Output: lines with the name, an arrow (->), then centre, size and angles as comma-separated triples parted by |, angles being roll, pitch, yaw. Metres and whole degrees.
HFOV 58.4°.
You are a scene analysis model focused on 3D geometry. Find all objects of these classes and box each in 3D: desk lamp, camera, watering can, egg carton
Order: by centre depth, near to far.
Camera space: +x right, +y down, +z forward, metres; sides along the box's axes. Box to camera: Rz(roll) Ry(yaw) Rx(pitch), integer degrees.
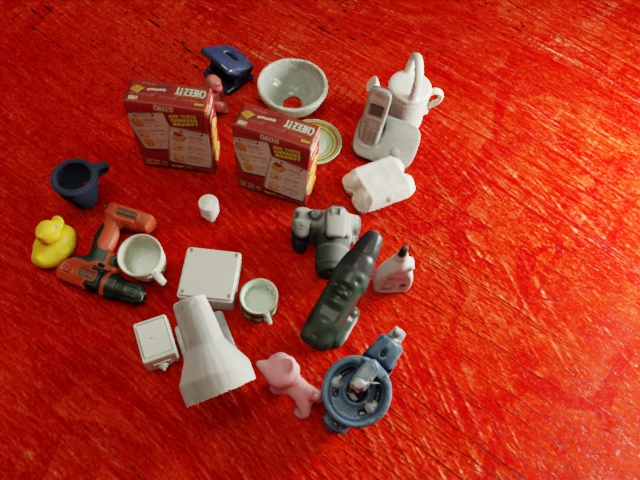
desk lamp -> -0.194, 0.194, 0.985 | 0.118, 0.213, 0.203 | -20, 65, -15
camera -> 0.011, 0.004, 1.167 | 0.143, 0.101, 0.137 | 4, 62, -2
egg carton -> 0.130, -0.120, 1.262 | 0.150, 0.069, 0.107 | -23, 66, -16
watering can -> 0.196, -0.341, 1.314 | 0.173, 0.194, 0.101 | -18, 65, -14

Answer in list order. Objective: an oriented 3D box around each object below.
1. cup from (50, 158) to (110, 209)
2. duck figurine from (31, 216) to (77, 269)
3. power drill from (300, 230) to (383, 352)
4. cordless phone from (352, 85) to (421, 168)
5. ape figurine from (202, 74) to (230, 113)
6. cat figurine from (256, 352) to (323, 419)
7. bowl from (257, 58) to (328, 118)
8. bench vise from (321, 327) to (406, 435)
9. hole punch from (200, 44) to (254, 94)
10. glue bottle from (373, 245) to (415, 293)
cup -> -0.487, -0.115, 1.191 | 0.118, 0.095, 0.091 | -31, 68, -19
duck figurine -> -0.534, -0.001, 1.131 | 0.077, 0.086, 0.105 | 21, 62, 7
power drill -> 0.039, 0.111, 1.052 | 0.075, 0.208, 0.230 | 27, 63, 10
cordless phone -> 0.155, -0.252, 1.268 | 0.147, 0.185, 0.094 | 17, 62, 5
ape figurine -> -0.248, -0.346, 1.337 | 0.076, 0.092, 0.078 | 11, 62, 1
cat figurine -> -0.052, 0.250, 1.021 | 0.127, 0.118, 0.067 | 37, 65, 14
bowl -> -0.066, -0.348, 1.363 | 0.167, 0.075, 0.167 | 2, 62, -4
bench vise -> 0.076, 0.222, 0.989 | 0.121, 0.220, 0.207 | 18, 62, 5
hole punch -> -0.223, -0.429, 1.383 | 0.108, 0.091, 0.101 | 41, 66, 16
glue bottle -> 0.150, 0.054, 1.112 | 0.078, 0.173, 0.037 | 0, 62, -4
